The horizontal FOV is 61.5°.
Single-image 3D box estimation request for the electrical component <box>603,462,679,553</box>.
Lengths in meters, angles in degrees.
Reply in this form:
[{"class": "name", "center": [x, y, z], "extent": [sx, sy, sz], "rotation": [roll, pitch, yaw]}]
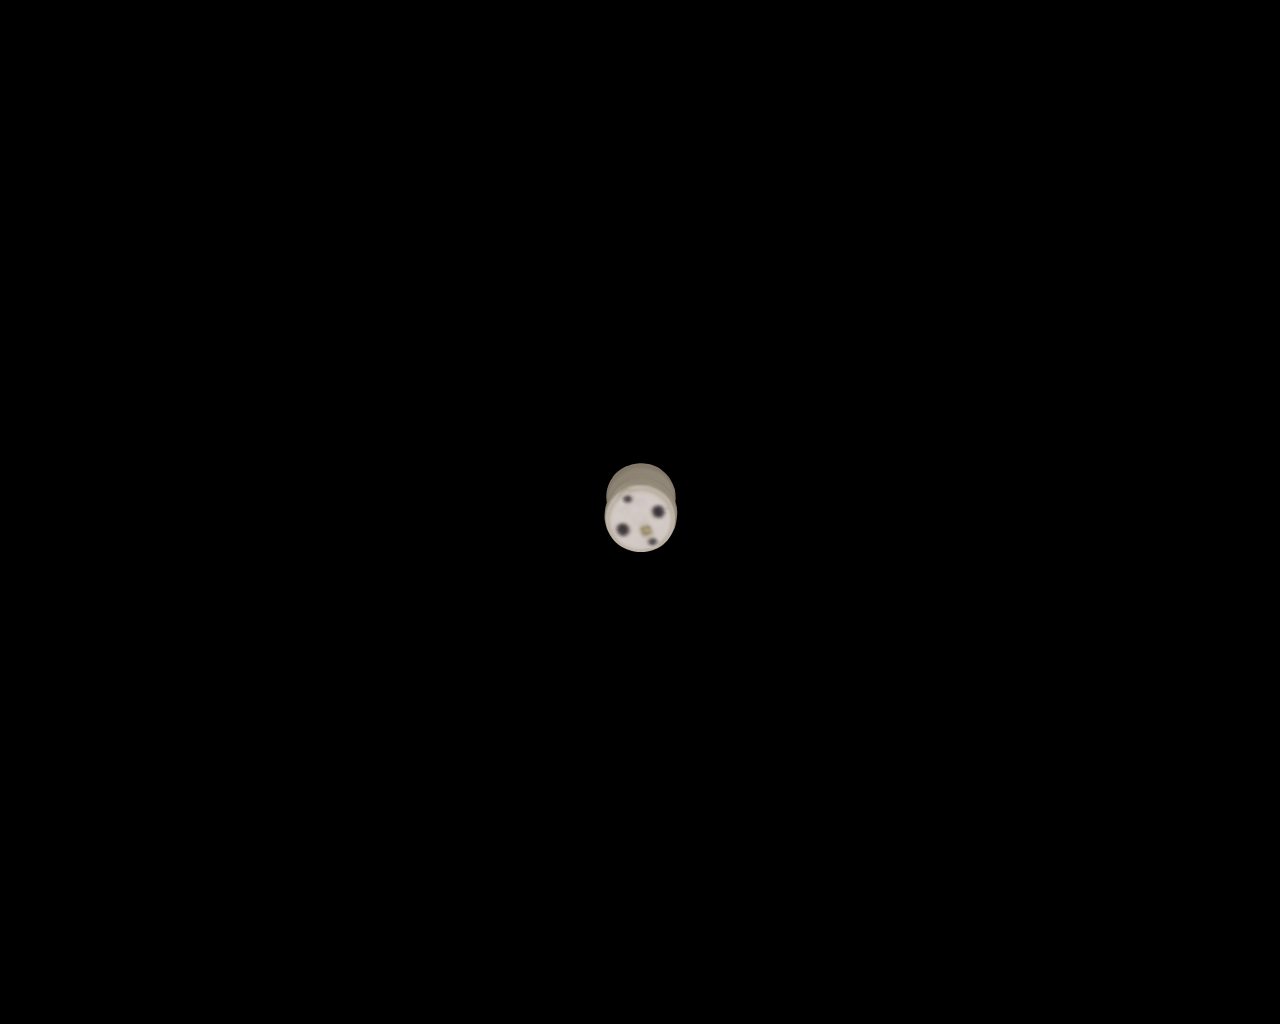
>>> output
[{"class": "electrical component", "center": [0.001, -0.003, 0.650], "extent": [0.045, 0.044, 0.055], "rotation": [0, 16, 0]}]
